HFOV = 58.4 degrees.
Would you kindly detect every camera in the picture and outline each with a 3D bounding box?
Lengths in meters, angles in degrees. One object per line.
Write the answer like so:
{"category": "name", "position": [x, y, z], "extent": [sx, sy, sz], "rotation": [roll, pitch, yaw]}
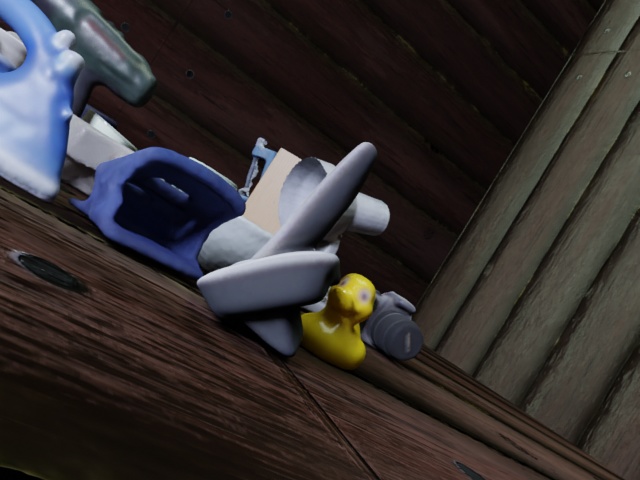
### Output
{"category": "camera", "position": [0.110, 0.137, 0.961], "extent": [0.143, 0.101, 0.136], "rotation": [33, -2, -20]}

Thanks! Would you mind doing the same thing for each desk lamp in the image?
{"category": "desk lamp", "position": [0.008, 0.003, 0.893], "extent": [0.204, 0.213, 0.117], "rotation": [34, -3, -40]}

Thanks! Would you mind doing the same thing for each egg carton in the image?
{"category": "egg carton", "position": [-0.255, -0.087, 0.661], "extent": [0.151, 0.069, 0.107], "rotation": [34, -3, -42]}

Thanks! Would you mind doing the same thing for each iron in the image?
{"category": "iron", "position": [-0.279, -0.152, 0.489], "extent": [0.257, 0.141, 0.119], "rotation": [32, -2, 16]}

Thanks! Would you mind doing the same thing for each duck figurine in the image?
{"category": "duck figurine", "position": [0.024, 0.075, 0.568], "extent": [0.077, 0.086, 0.105], "rotation": [31, -2, 23]}

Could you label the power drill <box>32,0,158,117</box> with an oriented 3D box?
{"category": "power drill", "position": [-0.344, -0.222, 0.748], "extent": [0.230, 0.208, 0.075], "rotation": [33, -2, -14]}

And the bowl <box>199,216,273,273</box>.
{"category": "bowl", "position": [-0.095, 0.011, 0.658], "extent": [0.167, 0.075, 0.167], "rotation": [32, -2, 2]}

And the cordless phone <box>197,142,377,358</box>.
{"category": "cordless phone", "position": [-0.012, -0.011, 0.460], "extent": [0.094, 0.185, 0.147], "rotation": [32, -2, -5]}

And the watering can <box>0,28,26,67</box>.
{"category": "watering can", "position": [-0.503, -0.307, 0.892], "extent": [0.101, 0.194, 0.172], "rotation": [34, -3, -43]}

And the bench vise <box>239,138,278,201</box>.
{"category": "bench vise", "position": [-0.118, -0.072, 1.099], "extent": [0.207, 0.220, 0.121], "rotation": [32, -2, -7]}

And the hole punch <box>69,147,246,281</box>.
{"category": "hole punch", "position": [-0.136, -0.032, 0.487], "extent": [0.109, 0.091, 0.100], "rotation": [34, -3, -43]}

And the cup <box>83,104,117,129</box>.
{"category": "cup", "position": [-0.432, -0.199, 1.011], "extent": [0.117, 0.095, 0.092], "rotation": [32, -2, 13]}
